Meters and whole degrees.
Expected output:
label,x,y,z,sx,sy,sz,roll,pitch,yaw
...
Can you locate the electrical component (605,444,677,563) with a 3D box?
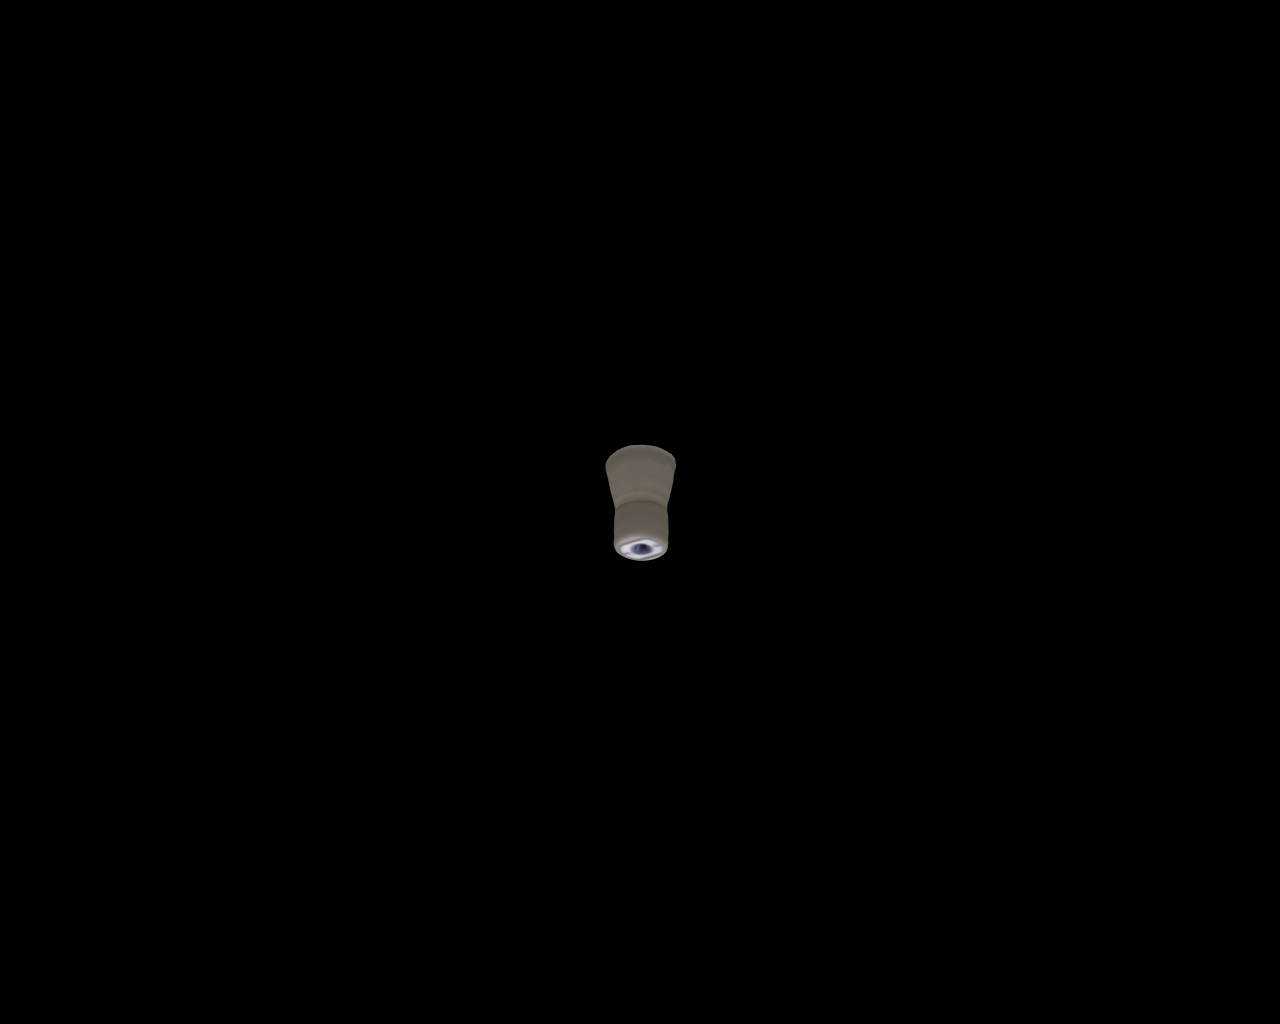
label,x,y,z,sx,sy,sz,roll,pitch,yaw
electrical component,0.001,-0.003,0.650,0.044,0.065,0.044,0,-31,0
